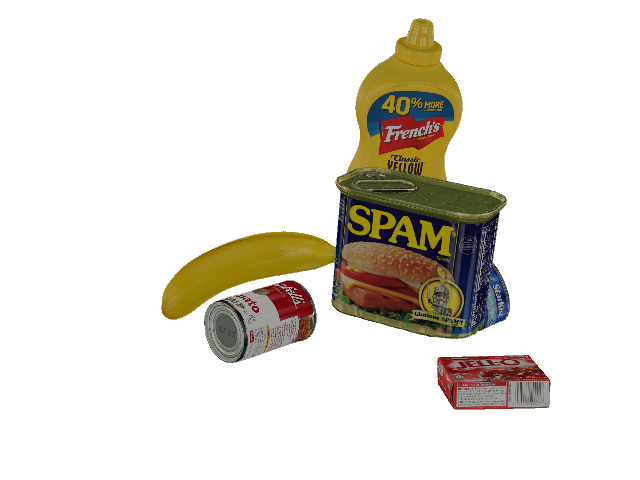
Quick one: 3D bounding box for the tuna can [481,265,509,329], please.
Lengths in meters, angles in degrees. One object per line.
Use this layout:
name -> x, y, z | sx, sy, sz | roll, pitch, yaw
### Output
tuna can -> 0.168, 0.055, 1.169 | 0.033, 0.086, 0.086 | -22, 8, -19

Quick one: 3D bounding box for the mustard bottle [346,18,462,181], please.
mustard bottle -> 0.079, -0.108, 0.974 | 0.096, 0.192, 0.058 | 4, 30, -6

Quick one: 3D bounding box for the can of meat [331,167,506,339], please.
can of meat -> 0.057, 0.008, 0.661 | 0.102, 0.084, 0.057 | 14, 22, 25

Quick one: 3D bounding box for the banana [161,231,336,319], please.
banana -> -0.069, 0.029, 0.908 | 0.198, 0.037, 0.069 | -15, -48, 26

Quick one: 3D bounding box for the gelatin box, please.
gelatin box -> 0.155, 0.127, 0.964 | 0.089, 0.030, 0.073 | 0, 10, -3

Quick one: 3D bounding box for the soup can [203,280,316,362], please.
soup can -> -0.064, 0.085, 1.125 | 0.102, 0.068, 0.069 | -14, 10, -43
